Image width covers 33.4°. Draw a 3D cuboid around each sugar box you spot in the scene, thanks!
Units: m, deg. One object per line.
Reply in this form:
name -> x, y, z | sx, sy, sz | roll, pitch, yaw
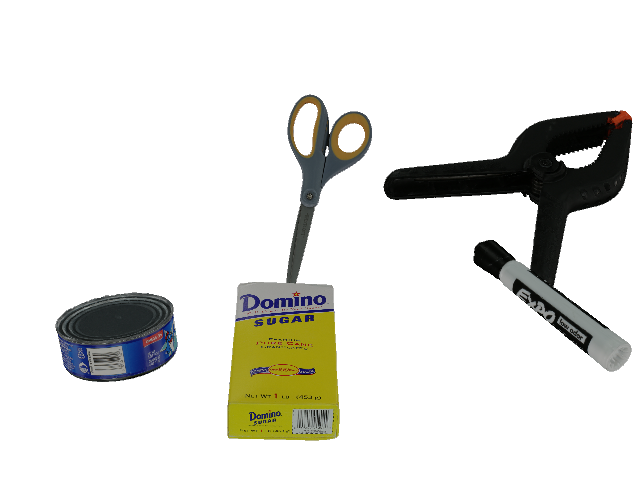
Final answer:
sugar box -> -0.032, 0.101, 0.943 | 0.093, 0.048, 0.176 | 2, 34, -3

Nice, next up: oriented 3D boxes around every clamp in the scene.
clamp -> 0.178, -0.040, 0.837 | 0.209, 0.036, 0.165 | -26, 51, -21

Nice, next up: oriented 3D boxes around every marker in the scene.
marker -> 0.130, 0.034, 0.619 | 0.020, 0.020, 0.121 | 0, 29, -37

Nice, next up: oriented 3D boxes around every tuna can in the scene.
tuna can -> -0.148, 0.070, 0.783 | 0.086, 0.034, 0.086 | -5, 20, 2

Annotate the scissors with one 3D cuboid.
scissors -> 0.008, -0.052, 1.085 | 0.096, 0.202, 0.016 | -3, -11, -1
